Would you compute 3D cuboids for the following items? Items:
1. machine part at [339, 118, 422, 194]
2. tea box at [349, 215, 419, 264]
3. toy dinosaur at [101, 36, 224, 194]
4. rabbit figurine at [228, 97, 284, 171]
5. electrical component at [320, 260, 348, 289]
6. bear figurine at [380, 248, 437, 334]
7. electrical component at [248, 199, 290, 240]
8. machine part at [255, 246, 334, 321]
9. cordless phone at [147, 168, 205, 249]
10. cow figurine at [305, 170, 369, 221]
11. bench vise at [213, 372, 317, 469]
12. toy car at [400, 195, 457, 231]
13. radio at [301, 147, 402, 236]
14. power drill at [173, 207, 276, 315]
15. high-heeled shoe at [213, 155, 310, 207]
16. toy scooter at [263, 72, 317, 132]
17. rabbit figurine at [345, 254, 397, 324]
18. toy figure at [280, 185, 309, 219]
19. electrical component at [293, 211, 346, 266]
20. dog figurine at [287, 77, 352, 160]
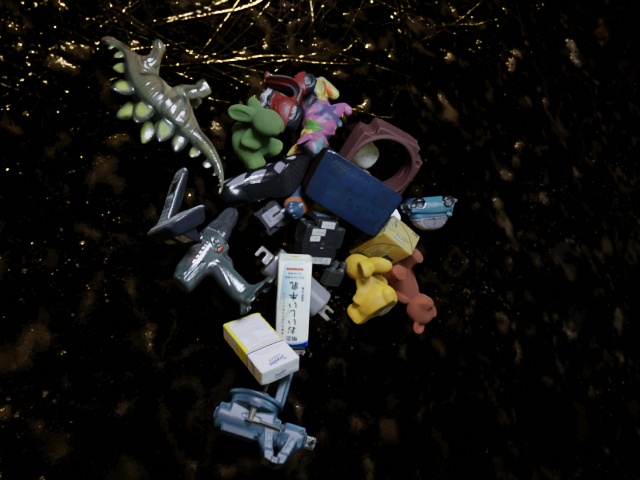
[{"bbox_3d":[0.159,-0.211,1.463,0.201,0.201,0.087,24,26,-21],"label":"machine part"},{"bbox_3d":[0.165,0.013,1.406,0.098,0.169,0.068,38,56,-11],"label":"tea box"},{"bbox_3d":[-0.361,-0.312,1.272,0.471,0.105,0.198,43,64,2],"label":"toy dinosaur"},{"bbox_3d":[-0.147,-0.277,1.334,0.121,0.170,0.159,-35,92,-35],"label":"rabbit figurine"},{"bbox_3d":[0.033,0.096,1.368,0.063,0.021,0.094,15,104,-50],"label":"electrical component"},{"bbox_3d":[0.252,0.142,1.436,0.120,0.132,0.196,-35,85,-33],"label":"bear figurine"},{"bbox_3d":[-0.113,-0.059,1.348,0.119,0.048,0.075,-34,91,-33],"label":"electrical component"},{"bbox_3d":[-0.058,0.103,1.301,0.243,0.079,0.079,44,57,-8],"label":"machine part"},{"bbox_3d":[-0.302,-0.080,1.182,0.088,0.147,0.184,22,68,-33],"label":"cordless phone"},{"bbox_3d":[0.061,-0.107,1.405,0.195,0.086,0.127,-45,113,1],"label":"cow figurine"},{"bbox_3d":[-0.099,0.346,1.142,0.224,0.128,0.240,12,55,7],"label":"bench vise"},{"bbox_3d":[0.320,-0.078,1.573,0.162,0.109,0.102,-8,95,-23],"label":"toy car"},{"bbox_3d":[0.075,-0.116,1.328,0.229,0.073,0.131,31,96,-14],"label":"radio"},{"bbox_3d":[-0.200,0.053,1.218,0.207,0.086,0.232,41,61,1],"label":"power drill"},{"bbox_3d":[-0.144,-0.154,1.334,0.249,0.145,0.086,-42,137,-39],"label":"high-heeled shoe"},{"bbox_3d":[-0.097,-0.372,1.395,0.135,0.075,0.184,22,70,-3],"label":"toy scooter"},{"bbox_3d":[0.116,0.107,1.372,0.122,0.162,0.173,-16,63,-21],"label":"rabbit figurine"},{"bbox_3d":[-0.058,-0.091,1.346,0.057,0.064,0.154,42,23,-17],"label":"toy figure"},{"bbox_3d":[-0.003,-0.004,1.346,0.115,0.058,0.134,6,110,-31],"label":"electrical component"},{"bbox_3d":[-0.023,-0.318,1.462,0.191,0.108,0.219,48,59,-7],"label":"dog figurine"}]
